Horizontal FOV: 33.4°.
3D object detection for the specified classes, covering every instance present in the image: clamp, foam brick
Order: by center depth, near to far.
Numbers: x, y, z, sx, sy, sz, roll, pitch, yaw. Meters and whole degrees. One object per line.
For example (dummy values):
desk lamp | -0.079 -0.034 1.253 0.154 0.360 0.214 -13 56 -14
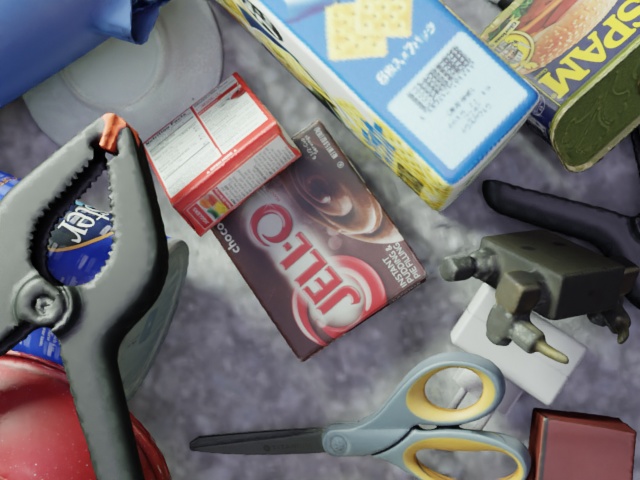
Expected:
clamp | -0.143 0.037 0.533 0.164 0.036 0.210 11 83 6
foam brick | 0.144 0.138 0.603 0.051 0.053 0.078 6 90 5
clamp | 0.193 -0.020 0.609 0.171 0.039 0.120 39 97 8

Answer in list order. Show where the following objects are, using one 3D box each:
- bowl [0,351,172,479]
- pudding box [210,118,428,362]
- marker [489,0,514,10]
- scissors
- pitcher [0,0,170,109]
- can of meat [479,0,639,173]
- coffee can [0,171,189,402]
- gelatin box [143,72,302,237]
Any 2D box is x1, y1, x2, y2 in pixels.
bowl | -0.164 0.140 0.587 0.162 0.055 0.162 10 125 14
pudding box | -0.004 0.001 0.625 0.090 0.039 0.113 -35 85 4
marker | 0.084 -0.165 0.632 0.121 0.020 0.020 39 92 5
scissors | 0.020 0.098 0.607 0.202 0.016 0.096 9 113 13
pitcher | -0.217 -0.134 0.599 0.243 0.149 0.145 -32 124 13
can of meat | 0.144 -0.102 0.589 0.102 0.057 0.084 -42 51 3
coffee can | -0.159 0.023 0.607 0.140 0.103 0.103 21 90 5
gelatin box | -0.058 -0.051 0.611 0.073 0.089 0.030 -39 124 2
